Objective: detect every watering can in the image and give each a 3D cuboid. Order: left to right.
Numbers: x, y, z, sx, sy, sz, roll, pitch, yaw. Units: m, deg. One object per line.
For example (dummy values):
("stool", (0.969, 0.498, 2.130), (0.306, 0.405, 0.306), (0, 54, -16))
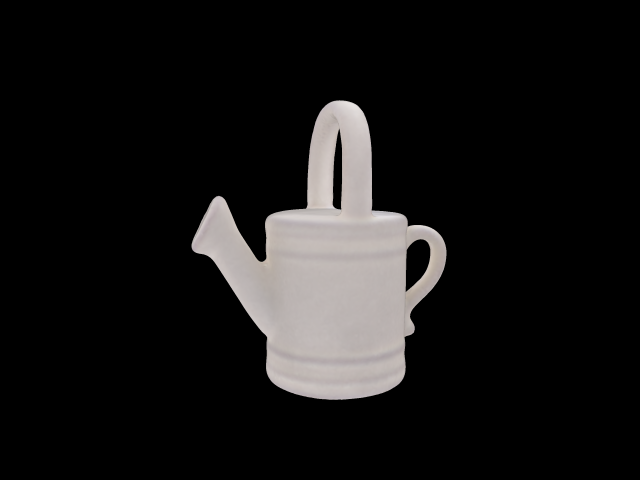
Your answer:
("watering can", (0.004, 0.002, 0.398), (0.173, 0.194, 0.100), (-5, 9, -36))
